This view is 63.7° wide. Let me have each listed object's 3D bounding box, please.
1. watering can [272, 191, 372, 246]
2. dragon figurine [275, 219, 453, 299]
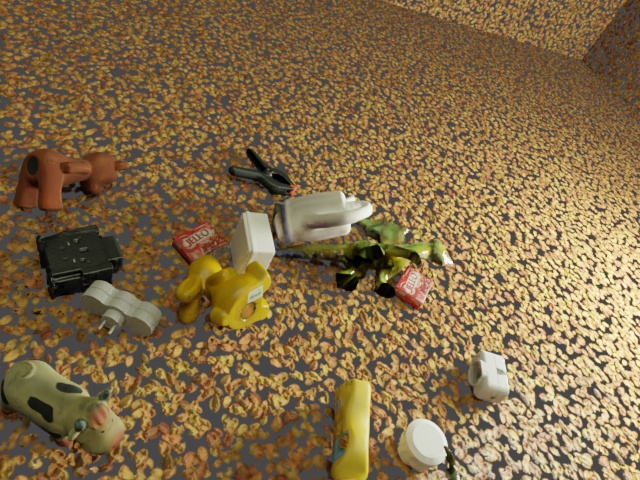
[{"bbox_3d":[0.004,-0.060,1.190,0.224,0.103,0.350,-9,8,0],"label":"watering can"},{"bbox_3d":[0.115,0.015,1.219,0.410,0.120,0.247,13,25,5],"label":"dragon figurine"}]
